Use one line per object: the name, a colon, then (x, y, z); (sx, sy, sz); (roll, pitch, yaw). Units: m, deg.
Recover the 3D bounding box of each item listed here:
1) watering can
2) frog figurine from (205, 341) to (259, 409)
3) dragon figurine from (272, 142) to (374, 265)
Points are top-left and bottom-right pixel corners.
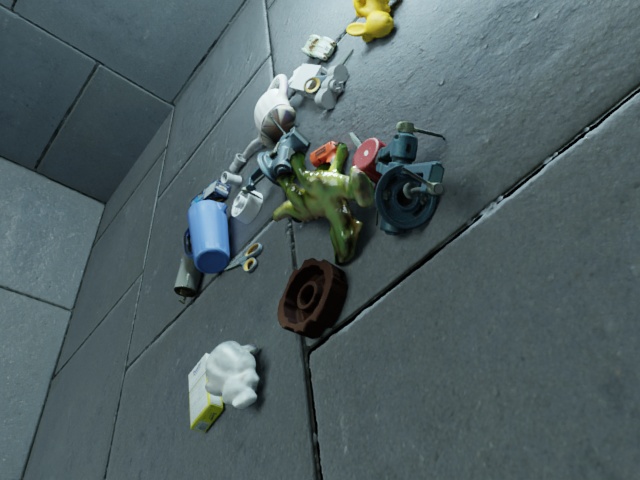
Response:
watering can: (-0.174, -0.377, 1.719); (0.341, 0.104, 0.229); (-63, 29, 27)
frog figurine: (-0.201, 0.312, 1.165); (0.136, 0.121, 0.163); (-32, 26, 12)
dragon figurine: (0.003, -0.057, 1.131); (0.402, 0.123, 0.247); (-52, 53, 53)
